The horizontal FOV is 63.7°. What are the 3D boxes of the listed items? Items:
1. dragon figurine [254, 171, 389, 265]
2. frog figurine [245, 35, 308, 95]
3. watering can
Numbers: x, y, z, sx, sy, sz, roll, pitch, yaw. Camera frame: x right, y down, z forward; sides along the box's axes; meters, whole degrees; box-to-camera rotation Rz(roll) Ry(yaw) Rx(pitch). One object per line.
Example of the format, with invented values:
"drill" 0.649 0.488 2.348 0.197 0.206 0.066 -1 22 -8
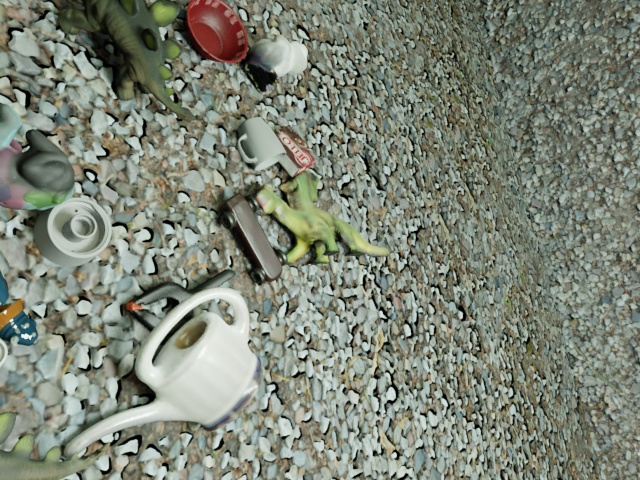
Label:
"dragon figurine" 0.004 -0.062 1.232 0.120 0.246 0.410 -29 -20 39
"frog figurine" -0.097 -0.436 1.228 0.123 0.162 0.135 37 -24 4
"watering can" -0.229 0.244 0.866 0.104 0.353 0.221 8 -38 51
